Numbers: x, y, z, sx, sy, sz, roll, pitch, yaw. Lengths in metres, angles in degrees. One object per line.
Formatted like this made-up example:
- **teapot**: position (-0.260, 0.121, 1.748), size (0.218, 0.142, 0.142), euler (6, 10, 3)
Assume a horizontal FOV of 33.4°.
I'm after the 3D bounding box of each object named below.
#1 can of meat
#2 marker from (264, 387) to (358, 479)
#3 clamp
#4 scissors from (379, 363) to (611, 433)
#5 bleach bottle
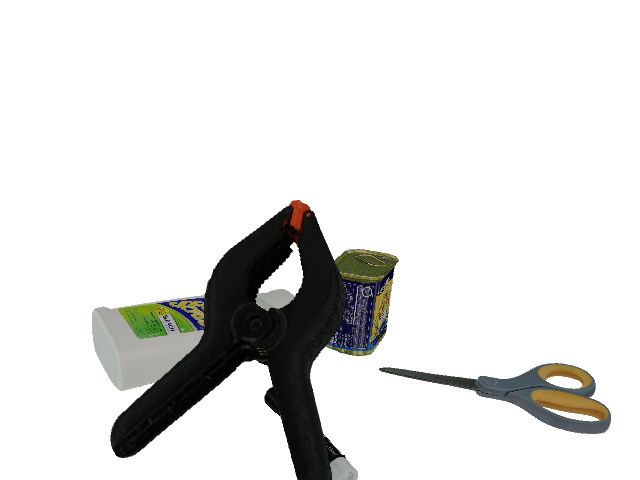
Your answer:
- **can of meat**: position (0.040, 0.062, 1.085), size (0.057, 0.084, 0.102), euler (9, 14, 14)
- **marker**: position (-0.010, 0.150, 0.829), size (0.020, 0.020, 0.121), euler (0, 26, -34)
- **clamp**: position (-0.025, 0.060, 0.578), size (0.120, 0.171, 0.039), euler (22, -21, 13)
- **scissors**: position (0.161, 0.123, 0.956), size (0.202, 0.016, 0.096), euler (17, 29, 16)
- **bleach bottle**: position (-0.121, 0.096, 1.201), size (0.250, 0.068, 0.103), euler (-12, 33, -25)
